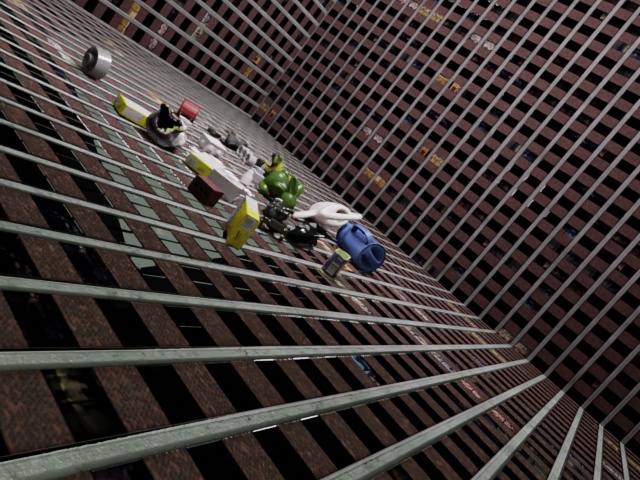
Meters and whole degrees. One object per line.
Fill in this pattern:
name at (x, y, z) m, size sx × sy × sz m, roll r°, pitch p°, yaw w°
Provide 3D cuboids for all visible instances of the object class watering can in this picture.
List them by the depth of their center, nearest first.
watering can at (0.007, -0.111, 2.198) m, size 0.348 × 0.103 × 0.225 m, roll 2°, pitch 6°, yaw -26°

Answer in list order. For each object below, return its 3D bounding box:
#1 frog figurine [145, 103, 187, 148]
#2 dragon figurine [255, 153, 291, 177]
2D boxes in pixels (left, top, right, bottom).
frog figurine at (-0.500, -0.346, 1.678) m, size 0.137 × 0.125 × 0.157 m, roll 29°, pitch -26°, yaw -6°
dragon figurine at (-0.195, -0.303, 2.505) m, size 0.240 × 0.123 × 0.413 m, roll 54°, pitch -7°, yaw -18°
